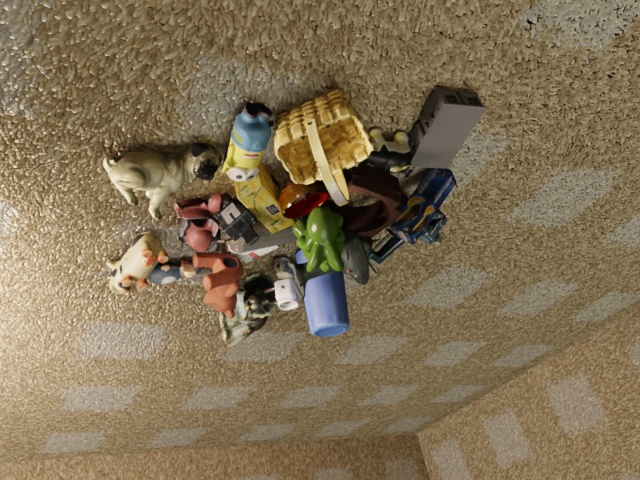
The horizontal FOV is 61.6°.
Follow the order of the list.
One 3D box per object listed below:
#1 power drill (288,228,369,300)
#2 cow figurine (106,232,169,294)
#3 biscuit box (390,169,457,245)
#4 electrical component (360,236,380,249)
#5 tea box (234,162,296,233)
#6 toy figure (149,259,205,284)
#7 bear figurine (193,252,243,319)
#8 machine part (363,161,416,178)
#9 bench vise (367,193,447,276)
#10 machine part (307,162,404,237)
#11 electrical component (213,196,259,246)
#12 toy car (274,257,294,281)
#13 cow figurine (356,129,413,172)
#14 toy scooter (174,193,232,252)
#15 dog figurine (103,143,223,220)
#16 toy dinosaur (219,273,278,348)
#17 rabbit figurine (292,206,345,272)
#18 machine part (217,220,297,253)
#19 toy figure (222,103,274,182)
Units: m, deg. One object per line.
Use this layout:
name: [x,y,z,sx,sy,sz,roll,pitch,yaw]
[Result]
power drill: [0.030,0.079,1.377,0.207,0.086,0.231,-18,142,-6]
cow figurine: [-0.465,0.061,1.340,0.085,0.127,0.195,22,118,-42]
biscuit box: [0.258,-0.090,1.337,0.202,0.059,0.062,-54,143,-9]
electrical component: [0.124,-0.002,1.524,0.078,0.045,0.102,2,151,27]
tea box: [-0.127,-0.101,1.235,0.068,0.098,0.169,-24,147,13]
toy figure: [-0.380,0.082,1.443,0.154,0.057,0.064,-9,-176,-11]
bear figurine: [-0.276,0.126,1.438,0.132,0.120,0.195,-8,140,-34]
machine part: [0.158,-0.176,1.289,0.139,0.039,0.084,-3,137,-14]
bench vise: [0.215,-0.015,1.451,0.240,0.129,0.223,-46,130,13]
machine part: [0.082,-0.095,1.295,0.201,0.087,0.201,19,145,-22]
electrical component: [-0.182,-0.037,1.204,0.075,0.119,0.047,-39,135,3]
toy car: [-0.071,0.113,1.586,0.056,0.073,0.201,-26,144,18]
cow figurine: [0.126,-0.193,1.199,0.167,0.098,0.068,2,149,-23]
toy scooter: [-0.290,-0.044,1.272,0.135,0.075,0.183,5,134,-32]
dog figurine: [-0.317,-0.159,1.099,0.190,0.121,0.172,-39,145,10]
toy dinosaur: [-0.219,0.227,1.668,0.192,0.131,0.404,-7,152,-10]
rabbit figurine: [-0.002,-0.004,1.201,0.121,0.159,0.170,-3,157,0]
machine part: [-0.139,-0.018,1.325,0.243,0.079,0.079,-11,151,-41]
toy figure: [-0.148,-0.199,1.103,0.082,0.089,0.180,13,131,-12]
